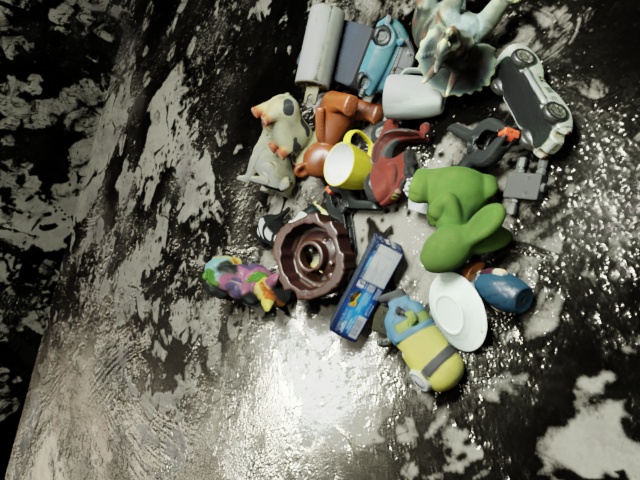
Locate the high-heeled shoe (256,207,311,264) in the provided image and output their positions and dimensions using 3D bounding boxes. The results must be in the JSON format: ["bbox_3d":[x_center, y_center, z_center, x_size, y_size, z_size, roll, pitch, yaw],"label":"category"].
[{"bbox_3d":[-0.096,0.035,1.250,0.145,0.086,0.249,-41,47,39],"label":"high-heeled shoe"}]

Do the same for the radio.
[{"bbox_3d":[0.051,-0.417,1.202,0.230,0.073,0.131,39,109,46],"label":"radio"}]

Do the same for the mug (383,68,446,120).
[{"bbox_3d":[0.181,-0.272,1.000,0.107,0.080,0.109,10,62,21],"label":"mug"}]

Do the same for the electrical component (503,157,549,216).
[{"bbox_3d":[0.321,-0.082,0.833,0.063,0.021,0.094,15,91,50],"label":"electrical component"}]

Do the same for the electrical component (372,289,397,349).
[{"bbox_3d":[0.127,0.145,0.983,0.078,0.045,0.102,17,93,49],"label":"electrical component"}]

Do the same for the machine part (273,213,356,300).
[{"bbox_3d":[-0.011,0.034,1.077,0.180,0.056,0.179,-1,88,35],"label":"machine part"}]

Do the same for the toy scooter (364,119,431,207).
[{"bbox_3d":[0.151,-0.156,1.015,0.135,0.075,0.184,-12,66,46],"label":"toy scooter"}]

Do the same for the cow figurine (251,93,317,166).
[{"bbox_3d":[-0.055,-0.238,1.201,0.127,0.194,0.086,-34,41,-7],"label":"cow figurine"}]

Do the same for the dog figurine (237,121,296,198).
[{"bbox_3d":[-0.098,-0.210,1.294,0.173,0.121,0.190,17,86,38],"label":"dog figurine"}]

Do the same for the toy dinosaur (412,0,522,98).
[{"bbox_3d":[0.219,-0.381,0.951,0.405,0.131,0.192,-99,32,-56],"label":"toy dinosaur"}]

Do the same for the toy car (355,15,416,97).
[{"bbox_3d":[0.135,-0.350,1.057,0.109,0.103,0.161,-71,2,-75],"label":"toy car"}]

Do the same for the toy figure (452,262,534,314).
[{"bbox_3d":[0.257,0.069,0.842,0.155,0.057,0.064,27,95,54],"label":"toy figure"}]

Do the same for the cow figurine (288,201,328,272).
[{"bbox_3d":[-0.001,-0.002,1.159,0.098,0.068,0.167,-46,49,24],"label":"cow figurine"}]

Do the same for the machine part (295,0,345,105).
[{"bbox_3d":[0.000,-0.405,1.141,0.079,0.079,0.243,10,89,50],"label":"machine part"}]

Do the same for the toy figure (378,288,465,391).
[{"bbox_3d":[0.164,0.163,0.884,0.089,0.082,0.180,-39,64,32],"label":"toy figure"}]

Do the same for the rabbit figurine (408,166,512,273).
[{"bbox_3d":[0.221,-0.020,0.858,0.159,0.121,0.170,2,61,30],"label":"rabbit figurine"}]

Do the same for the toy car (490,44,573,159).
[{"bbox_3d":[0.326,-0.217,0.831,0.073,0.056,0.202,120,141,-53],"label":"toy car"}]

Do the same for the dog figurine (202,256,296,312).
[{"bbox_3d":[-0.162,0.103,1.241,0.219,0.191,0.108,4,76,65],"label":"dog figurine"}]

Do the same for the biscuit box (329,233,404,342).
[{"bbox_3d":[0.086,0.091,1.017,0.063,0.059,0.202,-79,15,-73],"label":"biscuit box"}]

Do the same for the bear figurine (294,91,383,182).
[{"bbox_3d":[0.032,-0.209,1.134,0.132,0.120,0.195,28,103,46],"label":"bear figurine"}]
